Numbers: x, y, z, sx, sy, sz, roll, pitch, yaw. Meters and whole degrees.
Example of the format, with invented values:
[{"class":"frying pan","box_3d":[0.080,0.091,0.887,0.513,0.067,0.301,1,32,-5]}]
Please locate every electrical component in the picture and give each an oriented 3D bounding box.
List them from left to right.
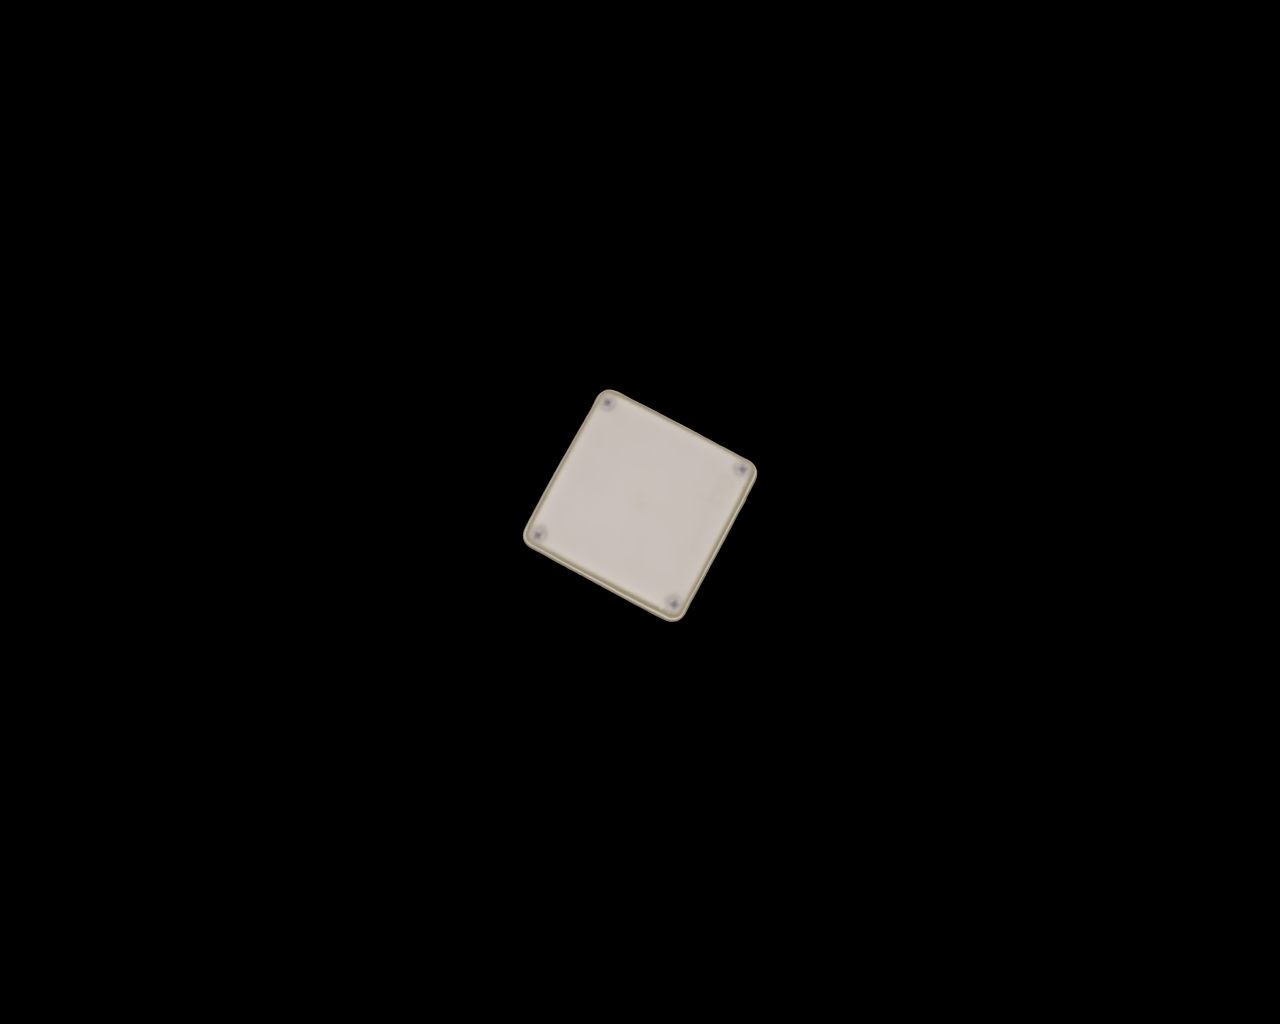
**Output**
[{"class":"electrical component","box_3d":[0.001,-0.003,0.650,0.109,0.109,0.056,28,-7,4]}]
